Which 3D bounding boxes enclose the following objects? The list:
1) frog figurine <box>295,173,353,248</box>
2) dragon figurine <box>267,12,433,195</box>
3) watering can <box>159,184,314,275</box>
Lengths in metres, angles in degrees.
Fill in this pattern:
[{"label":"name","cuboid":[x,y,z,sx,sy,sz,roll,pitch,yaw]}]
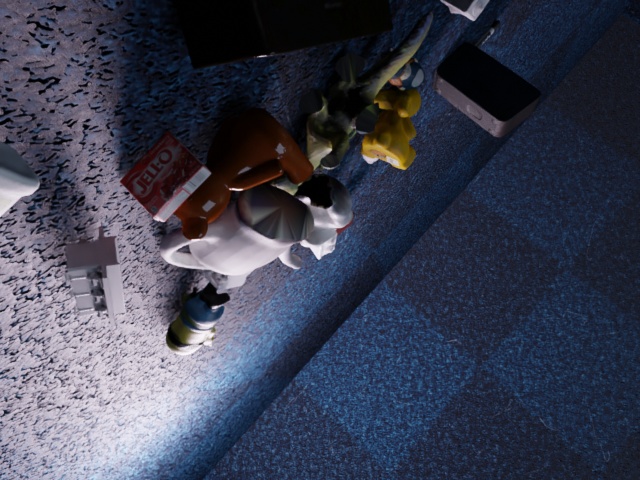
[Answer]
[{"label":"frog figurine","cuboid":[0.003,-0.054,1.067,0.156,0.137,0.125,75,27,-48]},{"label":"dragon figurine","cuboid":[0.047,-0.223,0.943,0.412,0.122,0.241,-44,180,-8]},{"label":"watering can","cuboid":[-0.098,-0.003,0.890,0.221,0.105,0.347,-31,157,36]}]
